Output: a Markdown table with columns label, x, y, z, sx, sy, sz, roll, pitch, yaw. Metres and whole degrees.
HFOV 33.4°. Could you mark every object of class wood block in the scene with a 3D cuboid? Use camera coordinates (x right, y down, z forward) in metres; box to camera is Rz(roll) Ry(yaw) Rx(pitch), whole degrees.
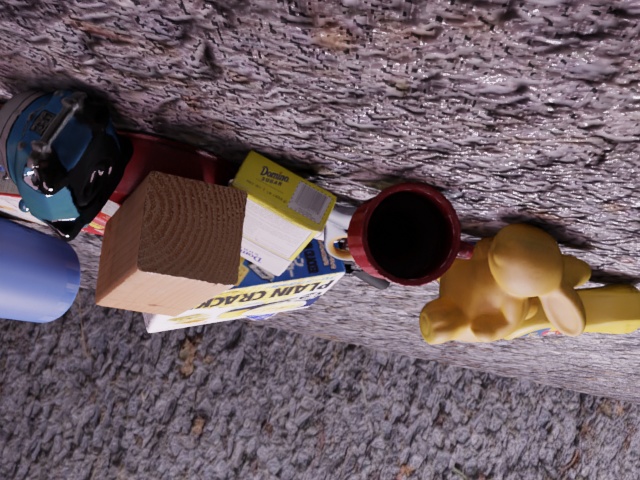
| label | x | y | z | sx | sy | sz | roll | pitch | yaw |
| --- | --- | --- | --- | --- | --- | --- | --- | --- | --- |
| wood block | -0.145 | 0.011 | 1.001 | 0.090 | 0.090 | 0.206 | 11 | 165 | -20 |

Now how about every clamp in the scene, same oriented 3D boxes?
| label | x | y | z | sx | sy | sz | roll | pitch | yaw |
| --- | --- | --- | --- | --- | --- | --- | --- | --- | --- |
| clamp | 0.043 | 0.031 | 1.397 | 0.164 | 0.036 | 0.210 | 14 | 170 | -15 |

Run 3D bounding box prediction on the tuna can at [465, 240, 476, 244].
| label | x | y | z | sx | sy | sz | roll | pitch | yaw |
| --- | --- | --- | --- | --- | --- | --- | --- | --- | --- |
| tuna can | 0.183 | 0.027 | 1.203 | 0.086 | 0.034 | 0.086 | 13 | 168 | 3 |

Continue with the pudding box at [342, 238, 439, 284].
| label | x | y | z | sx | sy | sz | roll | pitch | yaw |
| --- | --- | --- | --- | --- | --- | --- | --- | --- | --- |
| pudding box | 0.088 | 0.019 | 1.251 | 0.090 | 0.039 | 0.113 | 7 | 169 | 28 |

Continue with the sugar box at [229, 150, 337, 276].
| label | x | y | z | sx | sy | sz | roll | pitch | yaw |
| --- | --- | --- | --- | --- | --- | --- | --- | --- | --- |
| sugar box | -0.052 | -0.022 | 1.036 | 0.093 | 0.048 | 0.176 | 30 | 162 | -6 |

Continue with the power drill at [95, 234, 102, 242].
| label | x | y | z | sx | sy | sz | roll | pitch | yaw |
| --- | --- | --- | --- | --- | --- | --- | --- | --- | --- |
| power drill | -0.232 | -0.015 | 1.421 | 0.184 | 0.057 | 0.187 | 8 | 173 | 6 |

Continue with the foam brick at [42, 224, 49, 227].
| label | x | y | z | sx | sy | sz | roll | pitch | yaw |
| --- | --- | --- | --- | --- | --- | --- | --- | --- | --- |
| foam brick | -0.332 | -0.043 | 1.389 | 0.078 | 0.053 | 0.051 | 2 | 167 | 43 |

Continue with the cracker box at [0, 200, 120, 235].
| label | x | y | z | sx | sy | sz | roll | pitch | yaw |
| --- | --- | --- | --- | --- | --- | --- | --- | --- | --- |
| cracker box | -0.318 | -0.063 | 1.189 | 0.214 | 0.072 | 0.164 | 9 | 170 | 23 |

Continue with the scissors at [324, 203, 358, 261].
| label | x | y | z | sx | sy | sz | roll | pitch | yaw |
| --- | --- | --- | --- | --- | --- | --- | --- | --- | --- |
| scissors | -0.004 | -0.022 | 1.087 | 0.201 | 0.016 | 0.096 | 16 | 140 | -28 |

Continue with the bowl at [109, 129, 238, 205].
| label | x | y | z | sx | sy | sz | roll | pitch | yaw |
| --- | --- | --- | --- | --- | --- | --- | --- | --- | --- |
| bowl | -0.164 | -0.060 | 1.053 | 0.162 | 0.055 | 0.162 | 12 | 171 | 2 |

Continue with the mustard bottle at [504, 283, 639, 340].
| label | x | y | z | sx | sy | sz | roll | pitch | yaw |
| --- | --- | --- | --- | --- | --- | --- | --- | --- | --- |
| mustard bottle | 0.260 | 0.082 | 1.208 | 0.191 | 0.058 | 0.096 | -2 | 177 | -7 |

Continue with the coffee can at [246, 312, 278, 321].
| label | x | y | z | sx | sy | sz | roll | pitch | yaw |
| --- | --- | --- | --- | --- | --- | --- | --- | --- | --- |
| coffee can | -0.117 | 0.057 | 1.559 | 0.103 | 0.103 | 0.140 | 8 | 170 | 24 |

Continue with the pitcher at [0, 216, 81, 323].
| label | x | y | z | sx | sy | sz | roll | pitch | yaw |
| --- | --- | --- | --- | --- | --- | --- | --- | --- | --- |
| pitcher | -0.405 | 0.019 | 1.246 | 0.145 | 0.149 | 0.242 | -9 | 163 | 31 |

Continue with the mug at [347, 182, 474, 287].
| label | x | y | z | sx | sy | sz | roll | pitch | yaw |
| --- | --- | --- | --- | --- | --- | --- | --- | --- | --- |
| mug | 0.084 | -0.002 | 0.982 | 0.117 | 0.093 | 0.081 | 11 | 177 | -12 |

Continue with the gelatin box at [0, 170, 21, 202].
| label | x | y | z | sx | sy | sz | roll | pitch | yaw |
| --- | --- | --- | --- | --- | --- | --- | --- | --- | --- |
| gelatin box | -0.288 | -0.074 | 1.071 | 0.089 | 0.073 | 0.030 | 7 | 170 | 27 |

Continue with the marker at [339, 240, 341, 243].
| label | x | y | z | sx | sy | sz | roll | pitch | yaw |
| --- | --- | --- | --- | --- | --- | --- | --- | --- | --- |
| marker | -0.009 | 0.002 | 1.341 | 0.020 | 0.020 | 0.121 | 16 | 170 | -26 |

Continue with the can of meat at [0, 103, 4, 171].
| label | x | y | z | sx | sy | sz | roll | pitch | yaw |
| --- | --- | --- | --- | --- | --- | --- | --- | --- | --- |
| can of meat | -0.324 | -0.101 | 1.004 | 0.083 | 0.057 | 0.102 | 13 | 172 | -16 |
